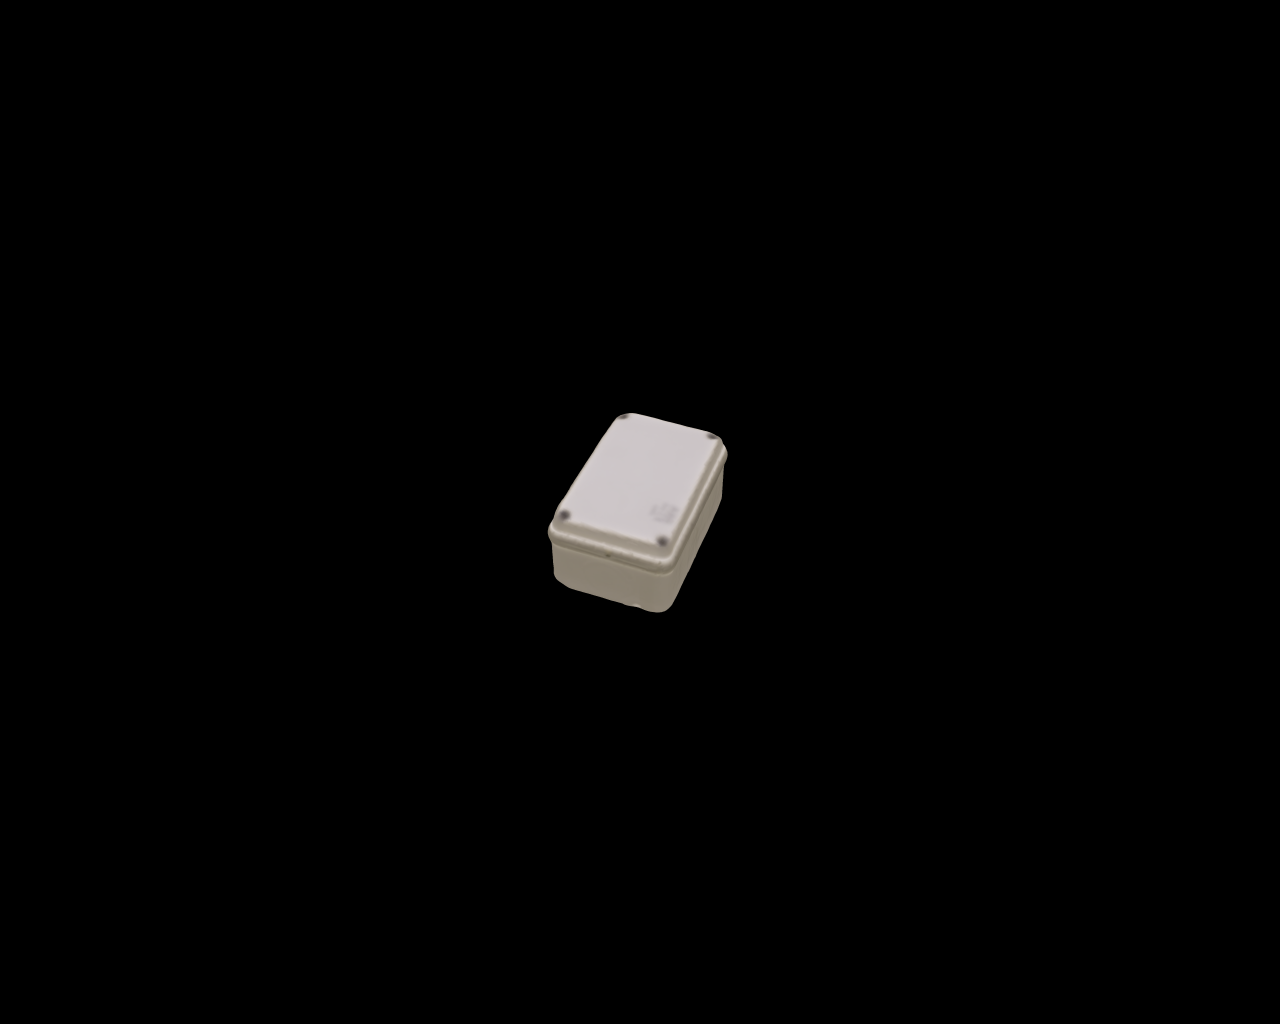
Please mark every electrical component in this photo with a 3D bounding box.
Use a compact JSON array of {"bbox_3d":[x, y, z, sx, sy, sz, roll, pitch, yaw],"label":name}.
[{"bbox_3d":[0.001,-0.003,0.650,0.078,0.057,0.113,15,47,15],"label":"electrical component"}]
